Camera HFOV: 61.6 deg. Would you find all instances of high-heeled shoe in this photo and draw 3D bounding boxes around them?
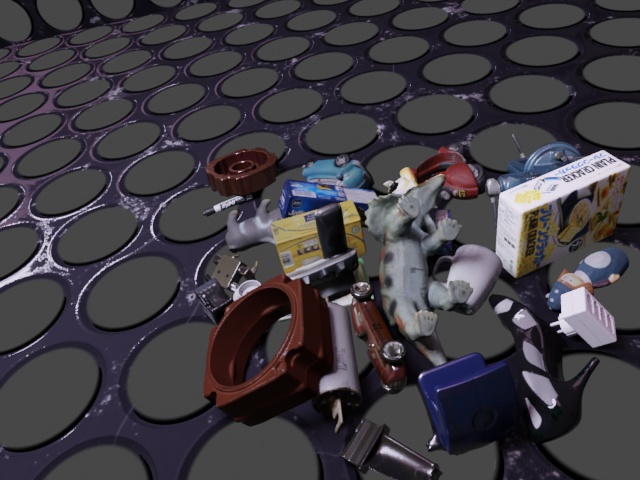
[{"bbox_3d":[0.301,0.183,0.804,0.145,0.086,0.249,-51,26,3],"label":"high-heeled shoe"}]

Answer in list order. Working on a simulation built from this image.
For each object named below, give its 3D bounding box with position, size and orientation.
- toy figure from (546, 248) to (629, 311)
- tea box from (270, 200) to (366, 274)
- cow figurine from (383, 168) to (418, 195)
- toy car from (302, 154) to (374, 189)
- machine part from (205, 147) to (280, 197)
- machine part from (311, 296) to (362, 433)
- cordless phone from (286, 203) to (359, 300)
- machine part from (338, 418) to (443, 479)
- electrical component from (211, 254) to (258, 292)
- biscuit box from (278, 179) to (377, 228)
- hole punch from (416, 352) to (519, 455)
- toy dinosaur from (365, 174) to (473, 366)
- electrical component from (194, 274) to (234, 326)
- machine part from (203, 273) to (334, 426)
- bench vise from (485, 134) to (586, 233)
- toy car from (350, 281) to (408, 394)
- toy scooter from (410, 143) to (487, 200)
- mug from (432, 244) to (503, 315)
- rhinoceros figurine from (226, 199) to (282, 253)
[{"bbox_3d":[0.438,0.064,0.889,0.154,0.057,0.064,-28,4,-14],"label":"toy figure"},{"bbox_3d":[-0.002,-0.003,1.053,0.170,0.098,0.068,-16,42,-5],"label":"tea box"},{"bbox_3d":[0.168,-0.077,1.112,0.098,0.068,0.167,-26,35,22],"label":"cow figurine"},{"bbox_3d":[0.028,-0.120,1.176,0.162,0.109,0.103,5,61,32],"label":"toy car"},{"bbox_3d":[-0.185,-0.165,1.303,0.179,0.055,0.179,-9,32,6],"label":"machine part"},{"bbox_3d":[0.019,0.184,0.849,0.079,0.079,0.243,-10,40,4],"label":"machine part"},{"bbox_3d":[-0.008,0.024,0.935,0.147,0.184,0.089,-22,48,-9],"label":"cordless phone"},{"bbox_3d":[0.100,0.297,0.731,0.139,0.039,0.084,19,45,34],"label":"machine part"},{"bbox_3d":[-0.171,0.064,1.068,0.102,0.045,0.078,13,76,31],"label":"electrical component"},{"bbox_3d":[0.020,-0.071,1.088,0.203,0.062,0.059,5,38,-20],"label":"biscuit box"},{"bbox_3d":[0.204,0.221,0.720,0.142,0.092,0.115,-19,84,-11],"label":"hole punch"},{"bbox_3d":[0.152,0.065,0.897,0.131,0.192,0.405,7,72,-12],"label":"toy dinosaur"},{"bbox_3d":[-0.197,0.110,0.995,0.048,0.074,0.119,-33,49,-22],"label":"electrical component"},{"bbox_3d":[-0.084,0.165,0.836,0.201,0.087,0.201,-30,36,21],"label":"machine part"},{"bbox_3d":[0.424,-0.126,1.068,0.224,0.128,0.241,-20,20,8],"label":"bench vise"},{"bbox_3d":[0.086,0.151,0.859,0.053,0.089,0.202,-16,42,-9],"label":"toy car"},{"bbox_3d":[0.268,-0.139,1.151,0.135,0.075,0.184,-17,39,1],"label":"toy scooter"},{"bbox_3d":[0.245,0.069,0.918,0.110,0.080,0.107,16,57,22],"label":"mug"},{"bbox_3d":[-0.106,-0.027,1.126,0.190,0.073,0.112,-14,39,0],"label":"rhinoceros figurine"}]
